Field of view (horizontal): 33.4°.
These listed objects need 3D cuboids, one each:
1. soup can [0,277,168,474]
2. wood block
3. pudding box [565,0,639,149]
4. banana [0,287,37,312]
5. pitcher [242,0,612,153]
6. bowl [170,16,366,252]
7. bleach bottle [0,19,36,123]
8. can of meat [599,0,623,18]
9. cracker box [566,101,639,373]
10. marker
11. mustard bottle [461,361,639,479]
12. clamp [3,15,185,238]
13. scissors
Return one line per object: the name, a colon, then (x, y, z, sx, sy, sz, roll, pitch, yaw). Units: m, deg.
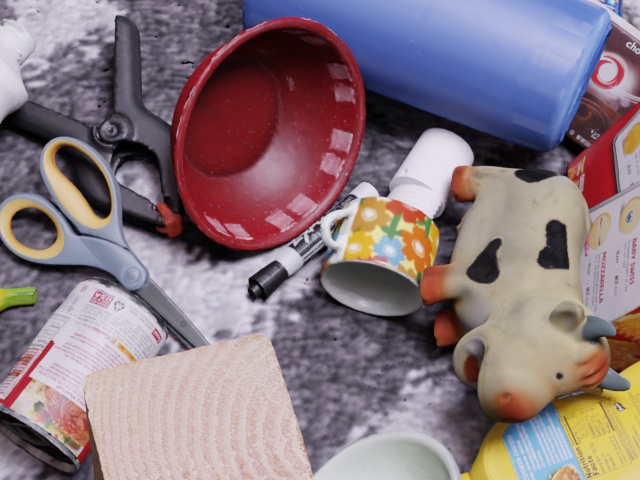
soup can: (-0.148, 0.082, 0.655, 0.068, 0.068, 0.102, 29, 61, 7)
wood block: (-0.068, 0.136, 0.560, 0.090, 0.206, 0.090, -12, 65, -15)
pudding box: (0.197, -0.131, 0.808, 0.113, 0.090, 0.039, 38, 31, 10)
banana: (-0.244, 0.097, 0.649, 0.069, 0.037, 0.197, 20, 61, 0)
pitcher: (0.080, -0.165, 0.759, 0.243, 0.149, 0.145, 25, 65, 12)
bowl: (-0.045, -0.076, 0.728, 0.162, 0.162, 0.055, -37, 41, -24)
bleach bottle: (-0.264, -0.043, 0.690, 0.102, 0.068, 0.250, 30, 67, 8)
can of meat: (0.197, -0.204, 0.866, 0.102, 0.057, 0.084, 14, 63, -2)
cracker box: (0.240, -0.022, 0.687, 0.072, 0.214, 0.164, 18, 59, -14)
marker: (-0.005, 0.001, 0.748, 0.020, 0.020, 0.121, 43, 65, 13)
mustard bottle: (0.157, 0.140, 0.657, 0.191, 0.058, 0.096, -22, 46, 6)
clamp: (-0.156, -0.070, 0.751, 0.120, 0.039, 0.171, -27, 70, -3)
scissors: (-0.144, 0.027, 0.710, 0.096, 0.016, 0.202, -29, 84, 3)
